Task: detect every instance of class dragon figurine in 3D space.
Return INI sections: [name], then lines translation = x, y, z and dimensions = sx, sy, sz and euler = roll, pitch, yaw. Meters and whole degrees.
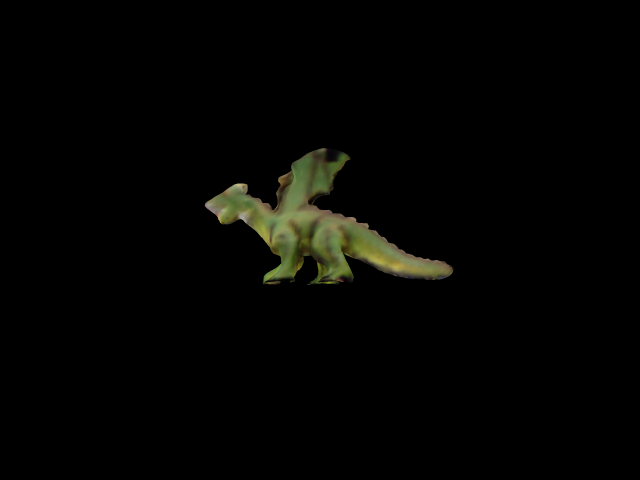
[dragon figurine]
translation = 0.003, -0.043, 0.850
dimensions = 0.410, 0.246, 0.121
euler = -3, -15, 14
